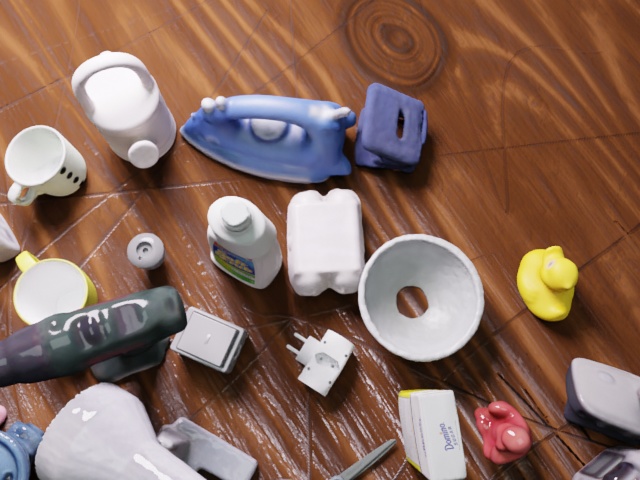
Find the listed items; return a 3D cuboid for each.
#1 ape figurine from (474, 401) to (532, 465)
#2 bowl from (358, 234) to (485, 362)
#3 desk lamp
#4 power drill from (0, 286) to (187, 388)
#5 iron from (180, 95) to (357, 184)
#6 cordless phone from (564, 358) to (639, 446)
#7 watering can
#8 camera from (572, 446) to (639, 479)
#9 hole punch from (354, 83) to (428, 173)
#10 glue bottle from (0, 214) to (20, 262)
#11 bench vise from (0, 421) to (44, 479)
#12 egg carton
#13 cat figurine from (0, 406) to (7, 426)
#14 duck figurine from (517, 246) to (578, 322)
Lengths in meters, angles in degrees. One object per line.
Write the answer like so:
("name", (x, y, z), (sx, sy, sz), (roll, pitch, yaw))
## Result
("ape figurine", (0.240, 0.250, 0.732), (0.076, 0.092, 0.078), (27, 77, 4))
("bowl", (0.131, 0.081, 0.776), (0.167, 0.075, 0.167), (1, 76, -2))
("desk lamp", (-0.184, 0.255, 0.649), (0.203, 0.213, 0.118), (27, 77, 4))
("power drill", (-0.264, 0.125, 0.679), (0.230, 0.208, 0.075), (-22, 78, -7))
("iron", (-0.077, -0.161, 0.791), (0.258, 0.141, 0.119), (6, 76, -1))
("cordless phone", (0.398, 0.202, 0.703), (0.147, 0.185, 0.094), (17, 76, 2))
("watering can", (-0.255, -0.178, 0.759), (0.173, 0.194, 0.101), (44, 79, 8))
("camera", (0.384, 0.351, 0.709), (0.143, 0.101, 0.137), (-35, 80, -10))
("hole punch", (0.106, -0.162, 0.825), (0.101, 0.091, 0.109), (7, 76, -1))
("glue bottle", (-0.446, -0.023, 0.724), (0.037, 0.173, 0.078), (-32, 79, -9))
("bench vise", (-0.405, 0.306, 0.623), (0.121, 0.220, 0.207), (16, 76, 2))
("egg carton", (0.007, 0.003, 0.792), (0.107, 0.069, 0.150), (-3, 77, -3))
("cat figurine", (-0.448, 0.226, 0.693), (0.067, 0.118, 0.128), (26, 77, 4))
("duck figurine", (0.322, 0.057, 0.785), (0.077, 0.086, 0.104), (-6, 77, -4))
